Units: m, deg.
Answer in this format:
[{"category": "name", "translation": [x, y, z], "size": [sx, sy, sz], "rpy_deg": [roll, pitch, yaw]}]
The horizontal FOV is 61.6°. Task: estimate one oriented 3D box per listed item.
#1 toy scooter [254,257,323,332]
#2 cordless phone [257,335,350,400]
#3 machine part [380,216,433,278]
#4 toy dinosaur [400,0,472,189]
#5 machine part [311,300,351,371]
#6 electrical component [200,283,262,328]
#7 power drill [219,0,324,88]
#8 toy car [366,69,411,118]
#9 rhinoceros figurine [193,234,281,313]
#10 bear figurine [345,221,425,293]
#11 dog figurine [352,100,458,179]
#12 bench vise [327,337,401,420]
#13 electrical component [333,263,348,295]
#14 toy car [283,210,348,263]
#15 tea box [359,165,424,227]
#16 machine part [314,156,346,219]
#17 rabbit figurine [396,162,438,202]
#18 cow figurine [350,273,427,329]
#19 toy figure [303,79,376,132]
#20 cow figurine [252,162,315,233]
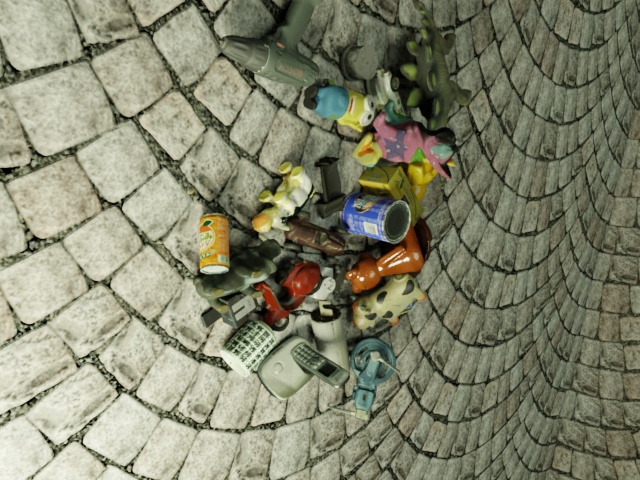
[{"category": "toy scooter", "translation": [-0.078, 0.103, 1.179], "size": [0.184, 0.075, 0.135], "rpy_deg": [-52, 130, -15]}, {"category": "cordless phone", "translation": [-0.035, 0.305, 1.197], "size": [0.146, 0.184, 0.088], "rpy_deg": [-35, 128, -33]}, {"category": "machine part", "translation": [0.238, 0.017, 1.476], "size": [0.179, 0.056, 0.179], "rpy_deg": [-13, 109, -42]}, {"category": "toy dinosaur", "translation": [0.281, -0.365, 1.321], "size": [0.198, 0.105, 0.471], "rpy_deg": [-19, 95, -49]}, {"category": "machine part", "translation": [0.026, 0.252, 1.318], "size": [0.079, 0.079, 0.242], "rpy_deg": [-30, 121, -35]}, {"category": "electrical component", "translation": [-0.184, 0.139, 1.102], "size": [0.119, 0.048, 0.074], "rpy_deg": [-32, 121, -37]}, {"category": "power drill", "translation": [-0.075, -0.409, 1.033], "size": [0.232, 0.086, 0.207], "rpy_deg": [17, 86, -47]}, {"category": "toy car", "translation": [0.168, -0.321, 1.298], "size": [0.056, 0.074, 0.201], "rpy_deg": [-49, 130, -25]}, {"category": "rhinoceros figurine", "translation": [-0.157, 0.062, 1.070], "size": [0.190, 0.112, 0.073], "rpy_deg": [-31, 138, -21]}, {"category": "bear figurine", "translation": [0.156, 0.048, 1.341], "size": [0.120, 0.196, 0.132], "rpy_deg": [56, 19, -52]}, {"category": "dog figurine", "translation": [0.206, -0.204, 1.236], "size": [0.191, 0.219, 0.108], "rpy_deg": [-55, 178, 37]}, {"category": "bench vise", "translation": [0.125, 0.343, 1.379], "size": [0.223, 0.129, 0.240], "rpy_deg": [-62, 170, -22]}, {"category": "electrical component", "translation": [0.041, 0.095, 1.315], "size": [0.063, 0.021, 0.093], "rpy_deg": [-56, 150, -17]}, {"category": "toy car", "translation": [-0.003, -0.004, 1.238], "size": [0.202, 0.053, 0.089], "rpy_deg": [23, 82, -44]}, {"category": "tea box", "translation": [0.182, -0.111, 1.355], "size": [0.068, 0.098, 0.169], "rpy_deg": [-55, 131, -20]}, {"category": "machine part", "translation": [0.022, -0.121, 1.238], "size": [0.084, 0.039, 0.138], "rpy_deg": [-21, 117, -33]}, {"category": "rabbit figurine", "translation": [0.244, -0.172, 1.410], "size": [0.162, 0.122, 0.173], "rpy_deg": [-44, 143, -39]}, {"category": "cow figurine", "translation": [0.164, 0.158, 1.386], "size": [0.195, 0.086, 0.127], "rpy_deg": [-40, 122, 1]}, {"category": "toy figure", "translation": [0.044, -0.301, 1.180], "size": [0.180, 0.089, 0.082], "rpy_deg": [3, 129, -35]}, {"category": "cow figurine", "translation": [-0.076, -0.074, 1.137], "size": [0.167, 0.068, 0.098], "rpy_deg": [-58, 139, -15]}]
